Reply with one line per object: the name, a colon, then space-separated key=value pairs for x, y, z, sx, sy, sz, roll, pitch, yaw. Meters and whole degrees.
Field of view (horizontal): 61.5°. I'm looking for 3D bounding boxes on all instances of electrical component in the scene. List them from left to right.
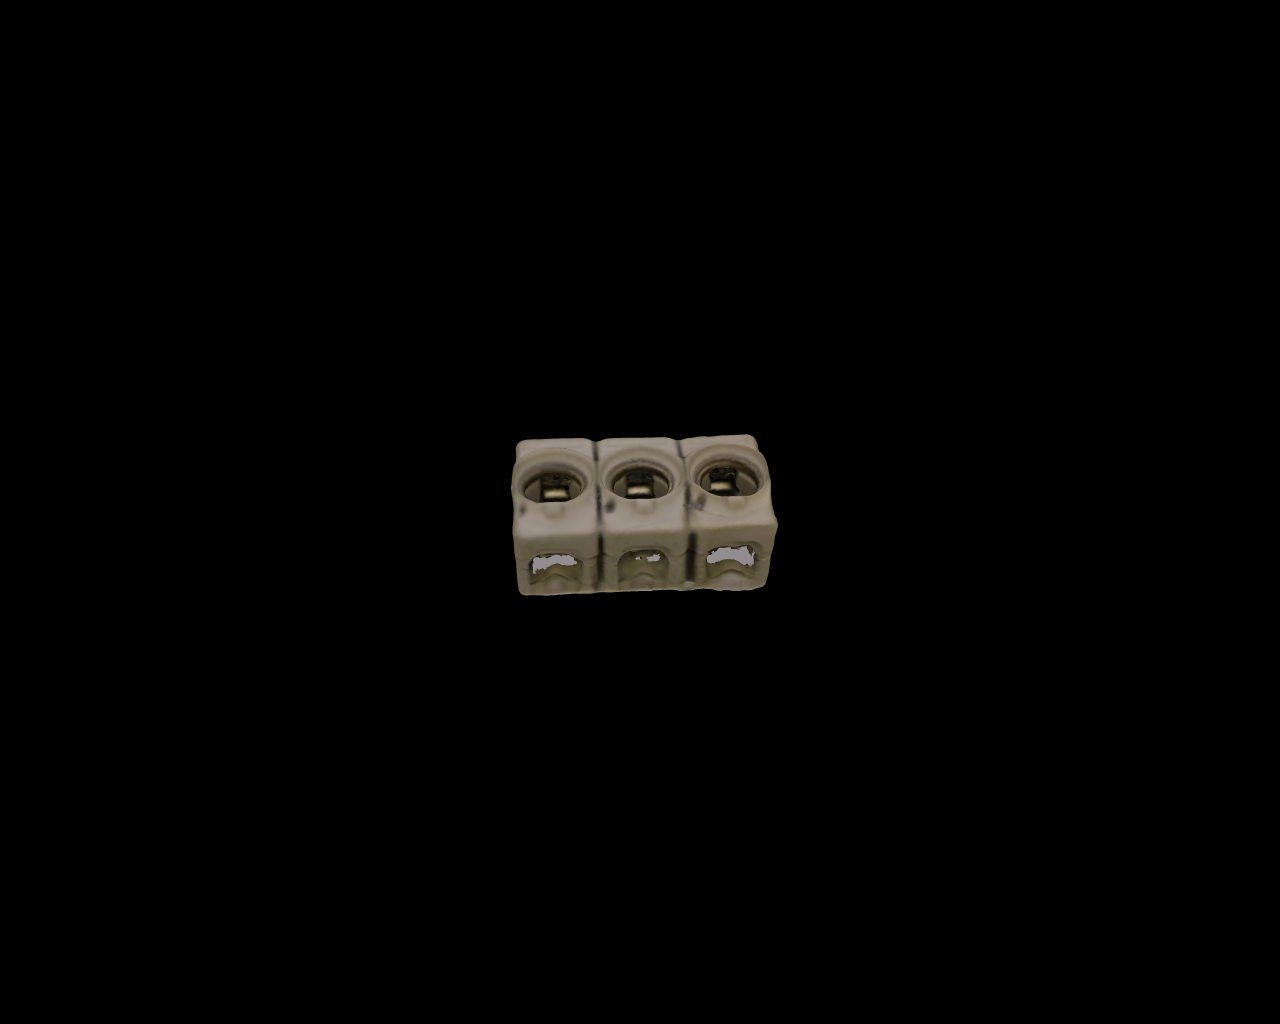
electrical component: x=0.001 y=-0.003 z=0.650 sx=0.150 sy=0.061 sz=0.090 roll=-2 pitch=43 yaw=-2
